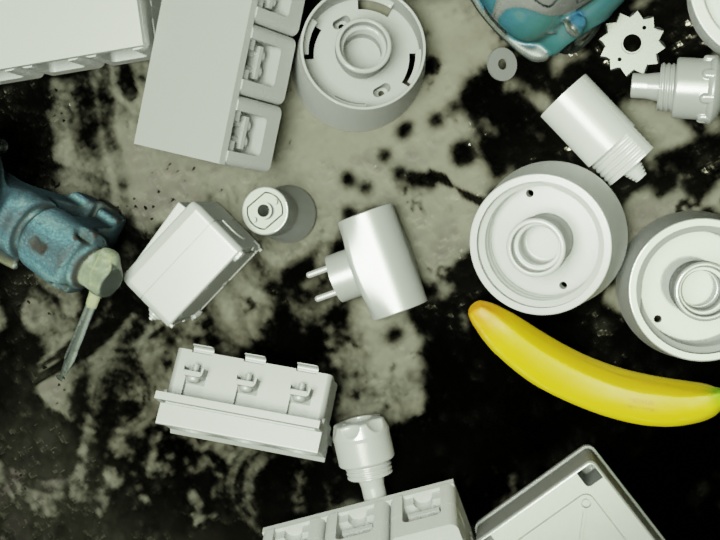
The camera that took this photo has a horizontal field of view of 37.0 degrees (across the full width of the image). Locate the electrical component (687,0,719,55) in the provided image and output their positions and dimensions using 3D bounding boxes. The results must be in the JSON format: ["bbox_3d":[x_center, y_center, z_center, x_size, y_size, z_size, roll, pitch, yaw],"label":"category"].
[{"bbox_3d":[0.276,-0.191,0.732,0.108,0.060,0.108,1,93,9],"label":"electrical component"}]

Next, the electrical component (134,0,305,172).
[{"bbox_3d":[-0.098,-0.154,0.784,0.089,0.062,0.150,16,96,35],"label":"electrical component"}]

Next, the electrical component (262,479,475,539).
[{"bbox_3d":[0.010,0.223,0.784,0.150,0.061,0.089,-17,113,10],"label":"electrical component"}]

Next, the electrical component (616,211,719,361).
[{"bbox_3d":[0.236,0.013,0.750,0.108,0.060,0.108,1,94,9],"label":"electrical component"}]

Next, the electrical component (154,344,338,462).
[{"bbox_3d":[-0.082,0.098,0.803,0.121,0.078,0.063,9,73,8],"label":"electrical component"}]

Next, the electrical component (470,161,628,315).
[{"bbox_3d":[0.129,-0.020,0.753,0.108,0.060,0.108,4,102,20],"label":"electrical component"}]

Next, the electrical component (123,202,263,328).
[{"bbox_3d":[-0.132,-0.003,0.807,0.061,0.062,0.096,45,99,4],"label":"electrical component"}]

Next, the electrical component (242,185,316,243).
[{"bbox_3d":[-0.061,-0.042,0.791,0.044,0.065,0.044,0,91,12],"label":"electrical component"}]

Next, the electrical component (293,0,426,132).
[{"bbox_3d":[0.000,-0.155,0.788,0.099,0.064,0.099,0,86,-3],"label":"electrical component"}]

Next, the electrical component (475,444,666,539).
[{"bbox_3d":[0.156,0.202,0.777,0.109,0.056,0.108,-38,87,9],"label":"electrical component"}]

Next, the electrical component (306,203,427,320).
[{"bbox_3d":[0.000,0.000,0.795,0.079,0.044,0.077,-20,90,10],"label":"electrical component"}]

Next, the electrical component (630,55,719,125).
[{"bbox_3d":[0.222,-0.127,0.753,0.062,0.048,0.048,6,94,15],"label":"electrical component"}]

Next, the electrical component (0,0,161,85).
[{"bbox_3d":[-0.229,-0.196,0.811,0.150,0.062,0.089,-7,92,9],"label":"electrical component"}]

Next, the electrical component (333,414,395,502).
[{"bbox_3d":[0.005,0.141,0.804,0.043,0.043,0.062,-12,93,10],"label":"electrical component"}]

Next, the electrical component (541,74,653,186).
[{"bbox_3d":[0.172,-0.095,0.763,0.043,0.043,0.081,-43,87,9],"label":"electrical component"}]
